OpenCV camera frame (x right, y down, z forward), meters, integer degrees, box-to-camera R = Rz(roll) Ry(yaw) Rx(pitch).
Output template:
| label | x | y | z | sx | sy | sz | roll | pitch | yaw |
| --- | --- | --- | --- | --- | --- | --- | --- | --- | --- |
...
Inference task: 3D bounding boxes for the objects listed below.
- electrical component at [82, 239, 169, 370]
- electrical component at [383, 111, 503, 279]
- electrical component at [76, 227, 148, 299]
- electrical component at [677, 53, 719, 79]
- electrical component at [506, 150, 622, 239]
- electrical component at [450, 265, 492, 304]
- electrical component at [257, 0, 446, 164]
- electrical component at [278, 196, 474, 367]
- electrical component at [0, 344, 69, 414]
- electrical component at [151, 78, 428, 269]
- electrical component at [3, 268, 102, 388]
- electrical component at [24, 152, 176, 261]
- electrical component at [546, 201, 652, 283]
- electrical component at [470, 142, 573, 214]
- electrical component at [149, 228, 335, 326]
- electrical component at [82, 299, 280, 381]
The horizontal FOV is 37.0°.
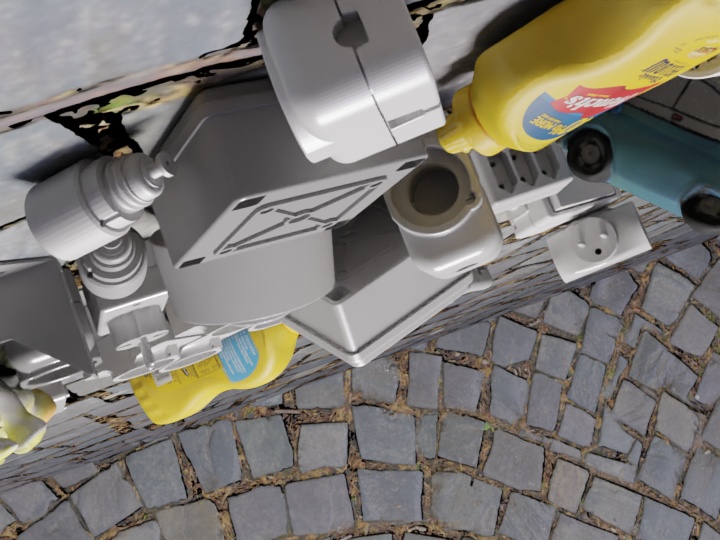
| label | x | y | z | sx | sy | sz | roll | pitch | yaw |
| --- | --- | --- | --- | --- | --- | --- | --- | --- | --- |
| electrical component | -0.152 | 0.030 | 0.723 | 0.047 | 0.075 | 0.083 | -18 | 171 | -19 |
| electrical component | 0.046 | -0.046 | 0.648 | 0.054 | 0.095 | 0.059 | -22 | 172 | 9 |
| electrical component | -0.142 | -0.009 | 0.618 | 0.040 | 0.040 | 0.078 | -19 | 171 | -15 |
| electrical component | 0.193 | -0.133 | 0.595 | 0.055 | 0.055 | 0.047 | -26 | 174 | 30 |
| electrical component | 0.159 | -0.070 | 0.887 | 0.096 | 0.061 | 0.061 | -17 | 171 | -27 |
| electrical component | 0.063 | -0.019 | 0.886 | 0.050 | 0.089 | 0.056 | -25 | 171 | 27 |
| electrical component | -0.003 | -0.081 | 0.444 | 0.059 | 0.053 | 0.095 | -22 | 172 | 6 |
| electrical component | 0.000 | 0.000 | 0.725 | 0.109 | 0.056 | 0.109 | -34 | -144 | -24 |
| electrical component | -0.268 | 0.085 | 0.841 | 0.061 | 0.061 | 0.096 | -17 | 171 | -20 |
| electrical component | -0.040 | -0.051 | 0.539 | 0.109 | 0.056 | 0.109 | -16 | 170 | -29 |
| electrical component | -0.208 | 0.042 | 0.718 | 0.054 | 0.059 | 0.095 | -19 | 172 | -14 |
| electrical component | -0.121 | -0.034 | 0.506 | 0.078 | 0.040 | 0.040 | -24 | 171 | 22 |
| electrical component | 0.195 | -0.024 | 0.886 | 0.077 | 0.044 | 0.079 | -23 | 171 | 17 |
| electrical component | 0.115 | -0.071 | 0.827 | 0.066 | 0.047 | 0.076 | -19 | 171 | -12 |
| electrical component | -0.066 | -0.001 | 0.644 | 0.108 | 0.060 | 0.108 | -9 | -164 | 3 |
| electrical component | -0.124 | 0.030 | 0.842 | 0.186 | 0.060 | 0.105 | -25 | 171 | 27 |
